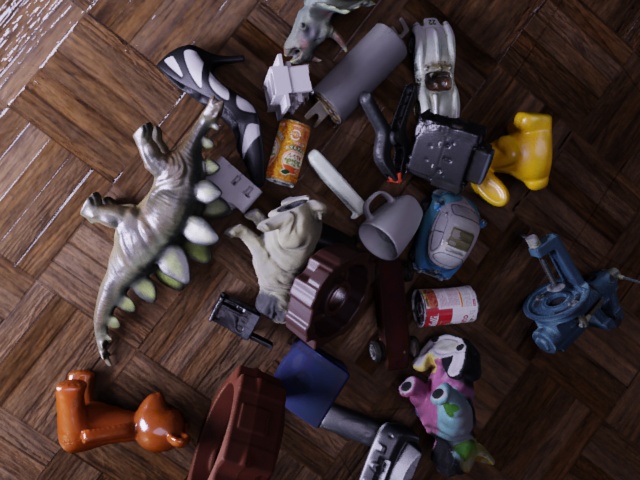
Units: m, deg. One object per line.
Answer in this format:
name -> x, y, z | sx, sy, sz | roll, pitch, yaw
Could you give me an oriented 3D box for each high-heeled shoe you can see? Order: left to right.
high-heeled shoe -> -0.174, -0.199, 0.880 | 0.145, 0.086, 0.248 | -11, 89, -6

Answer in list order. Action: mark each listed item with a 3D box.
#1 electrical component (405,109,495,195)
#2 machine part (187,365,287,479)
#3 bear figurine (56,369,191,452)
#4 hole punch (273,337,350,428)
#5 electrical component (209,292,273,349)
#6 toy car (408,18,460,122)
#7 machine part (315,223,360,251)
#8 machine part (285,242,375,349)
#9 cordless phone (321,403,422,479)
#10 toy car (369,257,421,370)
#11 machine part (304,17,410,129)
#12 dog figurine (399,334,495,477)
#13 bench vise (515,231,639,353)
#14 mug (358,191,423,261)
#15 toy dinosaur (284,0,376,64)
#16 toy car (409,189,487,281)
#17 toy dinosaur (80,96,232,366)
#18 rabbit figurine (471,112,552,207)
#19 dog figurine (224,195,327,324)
electrical component -> 0.220, -0.145, 0.901 | 0.134, 0.058, 0.114 | 23, 128, 20
machine part -> -0.129, 0.315, 0.826 | 0.087, 0.201, 0.201 | 24, 133, -16
bear figurine -> -0.306, 0.275, 0.855 | 0.196, 0.120, 0.132 | -1, 89, -11
hole punch -> -0.019, 0.240, 0.914 | 0.116, 0.092, 0.142 | 31, 89, -3
electrical component -> -0.125, 0.136, 0.900 | 0.119, 0.075, 0.047 | 27, 88, -5
toy car -> 0.203, -0.289, 0.946 | 0.073, 0.056, 0.201 | -6, 93, -9
machine part -> -0.002, -0.003, 0.935 | 0.139, 0.039, 0.084 | 16, 81, -7
machine part -> 0.017, 0.087, 0.868 | 0.056, 0.179, 0.179 | 30, 87, 30
cordless phone -> 0.074, 0.378, 0.948 | 0.184, 0.088, 0.146 | 22, 87, 2
toy car -> 0.125, 0.126, 0.950 | 0.089, 0.053, 0.202 | -5, 89, -19
machine part -> 0.066, -0.281, 0.915 | 0.079, 0.079, 0.243 | 44, 84, -8
dog figurine -> 0.241, 0.300, 0.948 | 0.191, 0.109, 0.219 | -49, 119, -34
bench vise -> 0.449, 0.078, 0.968 | 0.224, 0.129, 0.240 | -35, 104, -5
mug -> 0.121, -0.037, 0.927 | 0.107, 0.081, 0.109 | -44, 105, -30
toy dinosaur -> 0.017, -0.502, 0.885 | 0.192, 0.131, 0.404 | 15, 85, -22
toy car -> 0.225, -0.009, 0.938 | 0.109, 0.103, 0.161 | 23, 86, -8
toy dinosaur -> -0.266, -0.013, 0.842 | 0.198, 0.105, 0.471 | 36, 104, -3
rabbit figurine -> 0.313, -0.144, 0.957 | 0.173, 0.122, 0.162 | 1, 102, 5
dog figurine -> -0.041, 0.037, 0.865 | 0.121, 0.172, 0.190 | -43, 115, -49
